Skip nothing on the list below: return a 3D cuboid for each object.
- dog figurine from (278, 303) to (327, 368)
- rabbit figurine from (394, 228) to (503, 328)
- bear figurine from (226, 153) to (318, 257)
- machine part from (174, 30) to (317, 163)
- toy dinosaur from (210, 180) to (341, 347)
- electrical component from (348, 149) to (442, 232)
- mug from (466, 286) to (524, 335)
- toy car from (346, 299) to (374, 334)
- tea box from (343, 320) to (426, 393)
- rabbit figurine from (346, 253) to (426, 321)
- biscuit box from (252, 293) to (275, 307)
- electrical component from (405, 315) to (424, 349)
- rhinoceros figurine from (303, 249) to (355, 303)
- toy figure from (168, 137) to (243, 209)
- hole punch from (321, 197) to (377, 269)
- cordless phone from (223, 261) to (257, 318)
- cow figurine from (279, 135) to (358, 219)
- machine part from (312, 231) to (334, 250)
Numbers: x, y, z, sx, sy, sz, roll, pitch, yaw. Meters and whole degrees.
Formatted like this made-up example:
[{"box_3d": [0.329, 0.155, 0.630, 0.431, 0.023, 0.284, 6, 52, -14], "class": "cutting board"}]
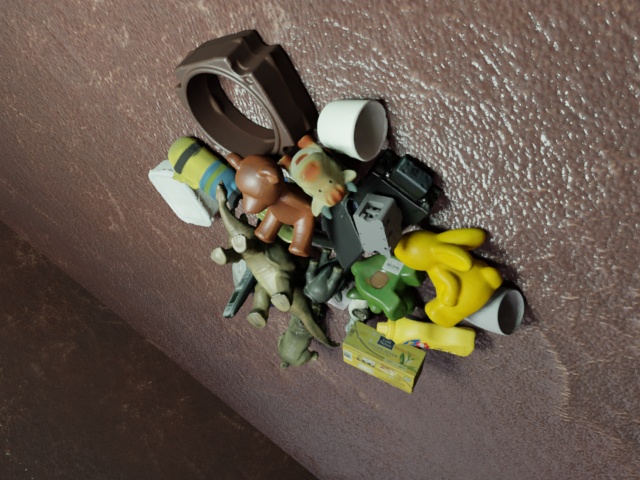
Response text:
[{"box_3d": [-0.055, 0.244, 1.405, 0.121, 0.172, 0.190, 16, 155, 9], "class": "dog figurine"}, {"box_3d": [0.204, 0.046, 0.894, 0.173, 0.122, 0.162, 39, 146, -6], "class": "rabbit figurine"}, {"box_3d": [-0.080, -0.059, 0.887, 0.120, 0.132, 0.195, 21, 180, 27], "class": "bear figurine"}, {"box_3d": [-0.122, -0.218, 0.864, 0.201, 0.087, 0.201, 6, 139, 41], "class": "machine part"}, {"box_3d": [-0.081, 0.078, 1.093, 0.105, 0.198, 0.470, -17, 113, 26], "class": "toy dinosaur"}, {"box_3d": [0.122, -0.077, 0.857, 0.115, 0.058, 0.134, 34, 151, -4], "class": "electrical component"}, {"box_3d": [0.302, 0.124, 0.964, 0.107, 0.081, 0.109, 13, 156, 51], "class": "mug"}, {"box_3d": [0.093, 0.163, 1.224, 0.056, 0.073, 0.201, 23, 149, 12], "class": "toy car"}, {"box_3d": [0.138, 0.254, 1.172, 0.170, 0.068, 0.098, 22, 149, 18], "class": "tea box"}, {"box_3d": [0.130, 0.106, 1.067, 0.159, 0.121, 0.170, 13, 160, 29], "class": "rabbit figurine"}, {"box_3d": [-0.098, 0.135, 1.365, 0.203, 0.059, 0.062, -14, 87, 53], "class": "biscuit box"}, {"box_3d": [0.205, 0.229, 1.214, 0.048, 0.075, 0.119, 20, 151, 24], "class": "electrical component"}, {"box_3d": [0.027, 0.080, 1.100, 0.073, 0.190, 0.112, 12, 100, 17], "class": "rhinoceros figurine"}, {"box_3d": [-0.226, -0.140, 1.092, 0.180, 0.082, 0.089, 36, 133, 12], "class": "toy figure"}, {"box_3d": [0.071, -0.024, 0.975, 0.116, 0.092, 0.142, 64, 157, 14], "class": "hole punch"}, {"box_3d": [-0.198, 0.122, 1.346, 0.088, 0.184, 0.147, 41, 150, -22], "class": "cordless phone"}, {"box_3d": [0.004, -0.093, 0.818, 0.127, 0.085, 0.195, 45, -171, 11], "class": "cow figurine"}, {"box_3d": [-0.002, -0.003, 1.085, 0.139, 0.084, 0.039, 14, 118, 10], "class": "machine part"}]
